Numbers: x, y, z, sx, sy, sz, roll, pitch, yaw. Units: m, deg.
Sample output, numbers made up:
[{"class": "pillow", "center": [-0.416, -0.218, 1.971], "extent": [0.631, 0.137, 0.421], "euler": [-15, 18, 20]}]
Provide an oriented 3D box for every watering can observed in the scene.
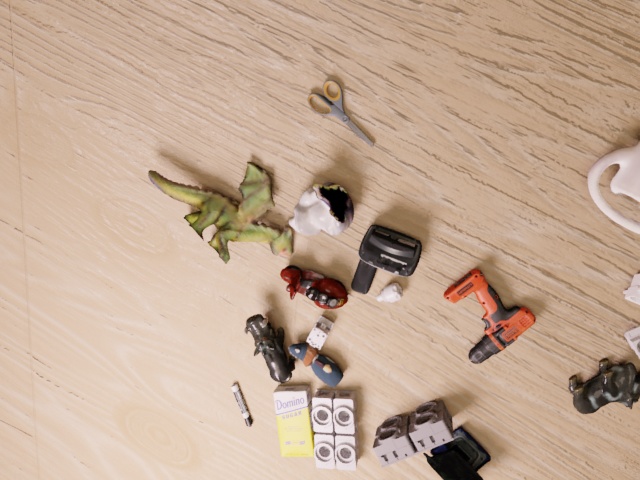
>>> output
[{"class": "watering can", "center": [0.750, -0.098, 1.080], "extent": [0.349, 0.104, 0.222], "euler": [30, 101, 8]}]

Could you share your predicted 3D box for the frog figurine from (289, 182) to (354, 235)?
[{"class": "frog figurine", "center": [0.004, -0.064, 1.267], "extent": [0.137, 0.125, 0.156], "euler": [41, 140, -4]}]

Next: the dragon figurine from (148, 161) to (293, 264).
[{"class": "dragon figurine", "center": [-0.230, -0.096, 1.319], "extent": [0.243, 0.122, 0.411], "euler": [-42, 88, -4]}]
